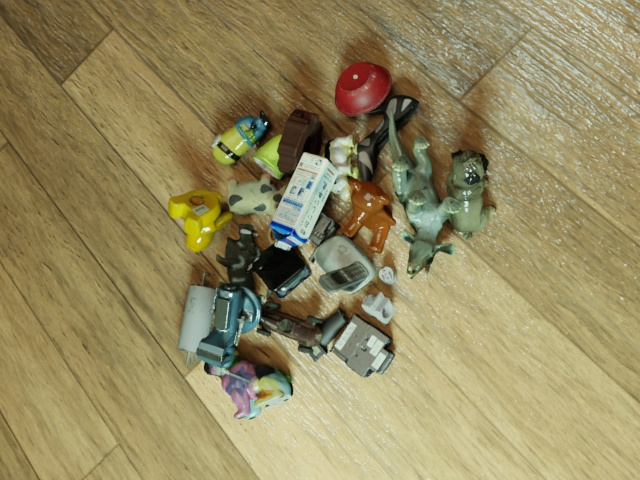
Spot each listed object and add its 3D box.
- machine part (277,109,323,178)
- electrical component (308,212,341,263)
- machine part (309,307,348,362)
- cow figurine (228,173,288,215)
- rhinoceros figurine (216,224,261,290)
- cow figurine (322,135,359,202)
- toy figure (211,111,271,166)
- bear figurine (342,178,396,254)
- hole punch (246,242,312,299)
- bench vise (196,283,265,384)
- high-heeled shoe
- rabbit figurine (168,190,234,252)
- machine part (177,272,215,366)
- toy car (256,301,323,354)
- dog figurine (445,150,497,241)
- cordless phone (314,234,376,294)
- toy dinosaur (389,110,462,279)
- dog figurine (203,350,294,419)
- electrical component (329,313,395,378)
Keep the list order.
[{"bbox_3d":[-0.047,-0.236,1.352,0.056,0.179,0.179,19,85,16],"label":"machine part"},{"bbox_3d":[-0.003,-0.004,1.340,0.048,0.074,0.119,35,93,20],"label":"electrical component"},{"bbox_3d":[0.014,0.226,1.306,0.139,0.039,0.084,-48,62,5],"label":"machine part"},{"bbox_3d":[-0.146,-0.103,1.397,0.195,0.085,0.127,-3,72,13],"label":"cow figurine"},{"bbox_3d":[-0.205,0.052,1.387,0.112,0.073,0.190,-3,78,17],"label":"rhinoceros figurine"},{"bbox_3d":[0.046,-0.177,1.363,0.098,0.068,0.167,-1,75,22],"label":"cow figurine"},{"bbox_3d":[-0.213,-0.275,1.455,0.180,0.082,0.089,-31,70,6],"label":"toy figure"},{"bbox_3d":[0.110,-0.058,1.252,0.120,0.195,0.132,28,89,17],"label":"bear figurine"},{"bbox_3d":[-0.095,0.073,1.342,0.142,0.092,0.116,-40,63,-1],"label":"hole punch"},{"bbox_3d":[-0.191,0.193,1.256,0.129,0.240,0.223,2,103,19],"label":"bench vise"},{"bbox_3d":[0.172,-0.243,1.329,0.145,0.086,0.248,-2,73,18],"label":"high-heeled shoe"},{"bbox_3d":[-0.315,-0.048,1.411,0.122,0.173,0.162,29,44,19],"label":"rabbit figurine"},{"bbox_3d":[-0.316,0.202,1.386,0.079,0.079,0.243,8,82,18],"label":"machine part"},{"bbox_3d":[-0.080,0.209,1.311,0.202,0.053,0.089,16,86,34],"label":"toy car"},{"bbox_3d":[0.328,-0.097,1.198,0.121,0.190,0.172,-13,77,14],"label":"dog figurine"},{"bbox_3d":[0.031,0.065,1.250,0.147,0.184,0.088,48,119,19],"label":"cordless phone"},{"bbox_3d":[0.226,-0.101,1.256,0.131,0.192,0.405,-6,58,-5],"label":"toy dinosaur"},{"bbox_3d":[-0.183,0.314,1.311,0.191,0.108,0.219,-31,69,9],"label":"dog figurine"},{"bbox_3d":[0.106,0.254,1.261,0.134,0.058,0.115,36,92,20],"label":"electrical component"}]
